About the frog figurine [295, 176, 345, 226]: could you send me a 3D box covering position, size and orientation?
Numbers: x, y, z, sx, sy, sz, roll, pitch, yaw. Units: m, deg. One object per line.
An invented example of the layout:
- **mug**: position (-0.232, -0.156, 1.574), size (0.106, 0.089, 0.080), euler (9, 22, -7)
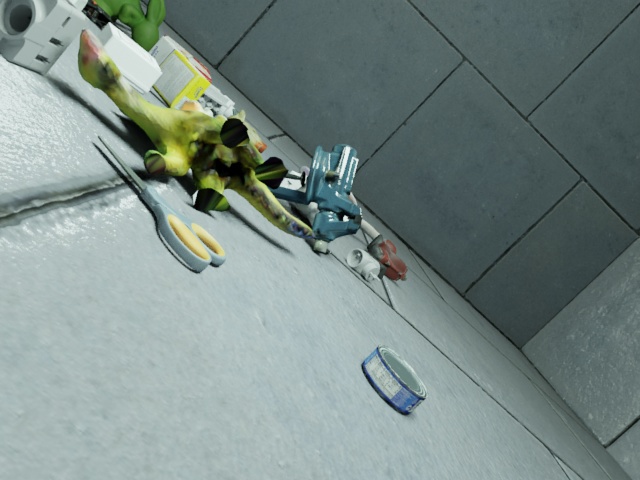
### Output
- **frog figurine**: position (0.004, -0.060, 1.184), size (0.136, 0.122, 0.162), euler (28, 53, -54)

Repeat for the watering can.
- **watering can**: position (0.071, -0.089, 1.499), size (0.346, 0.103, 0.227), euler (41, 10, -11)

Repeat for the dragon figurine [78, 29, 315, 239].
- **dragon figurine**: position (-0.174, -0.133, 0.735), size (0.246, 0.122, 0.404), euler (40, -2, 38)
